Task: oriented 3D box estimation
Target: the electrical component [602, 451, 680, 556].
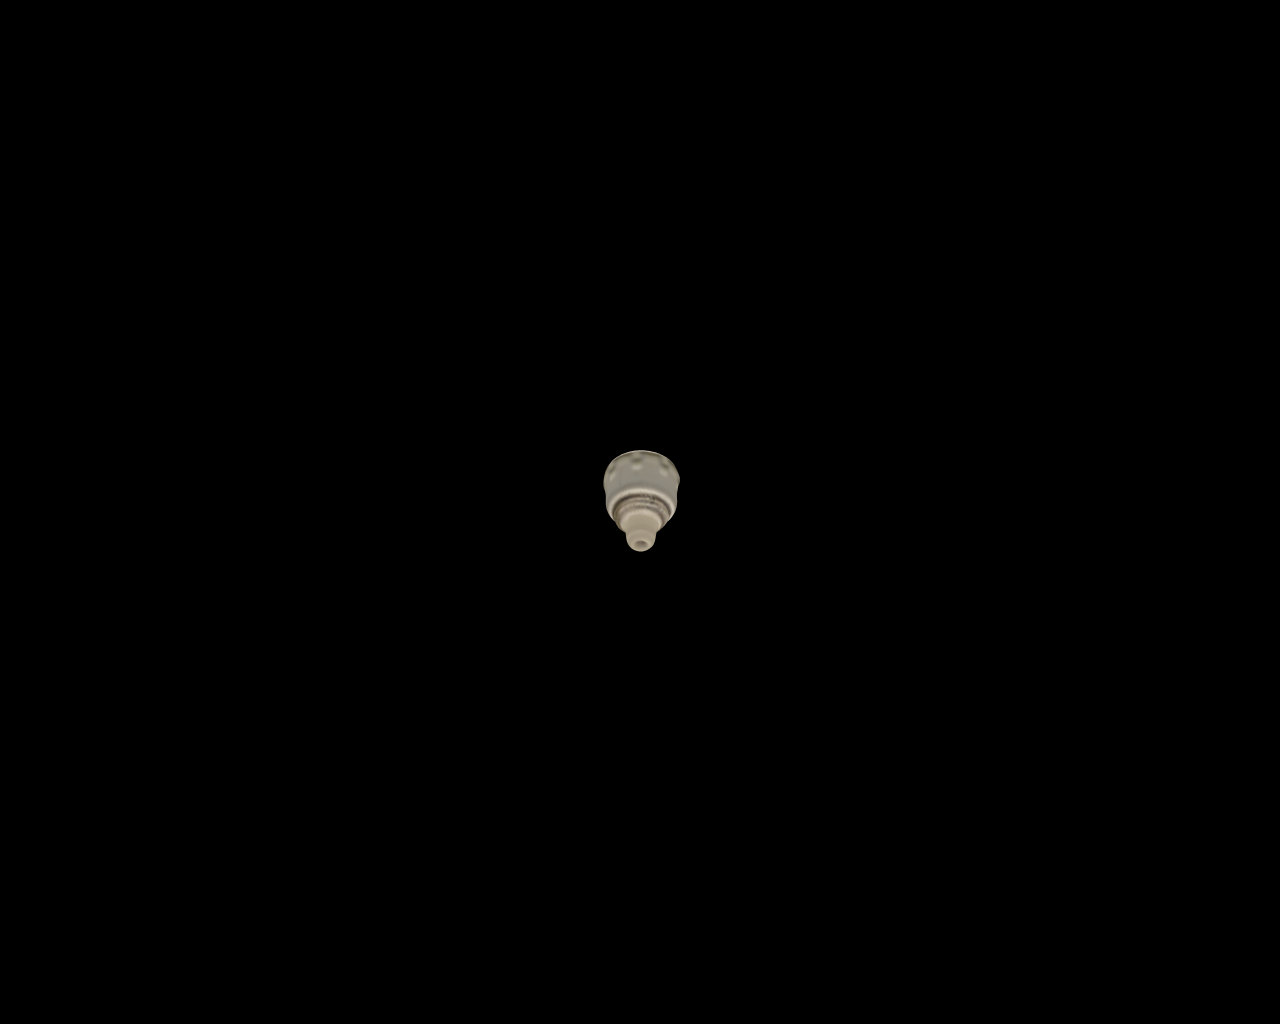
[{"bbox_3d":[0.001,-0.003,0.650,0.048,0.062,0.048,0,-41,0],"label":"electrical component"}]
